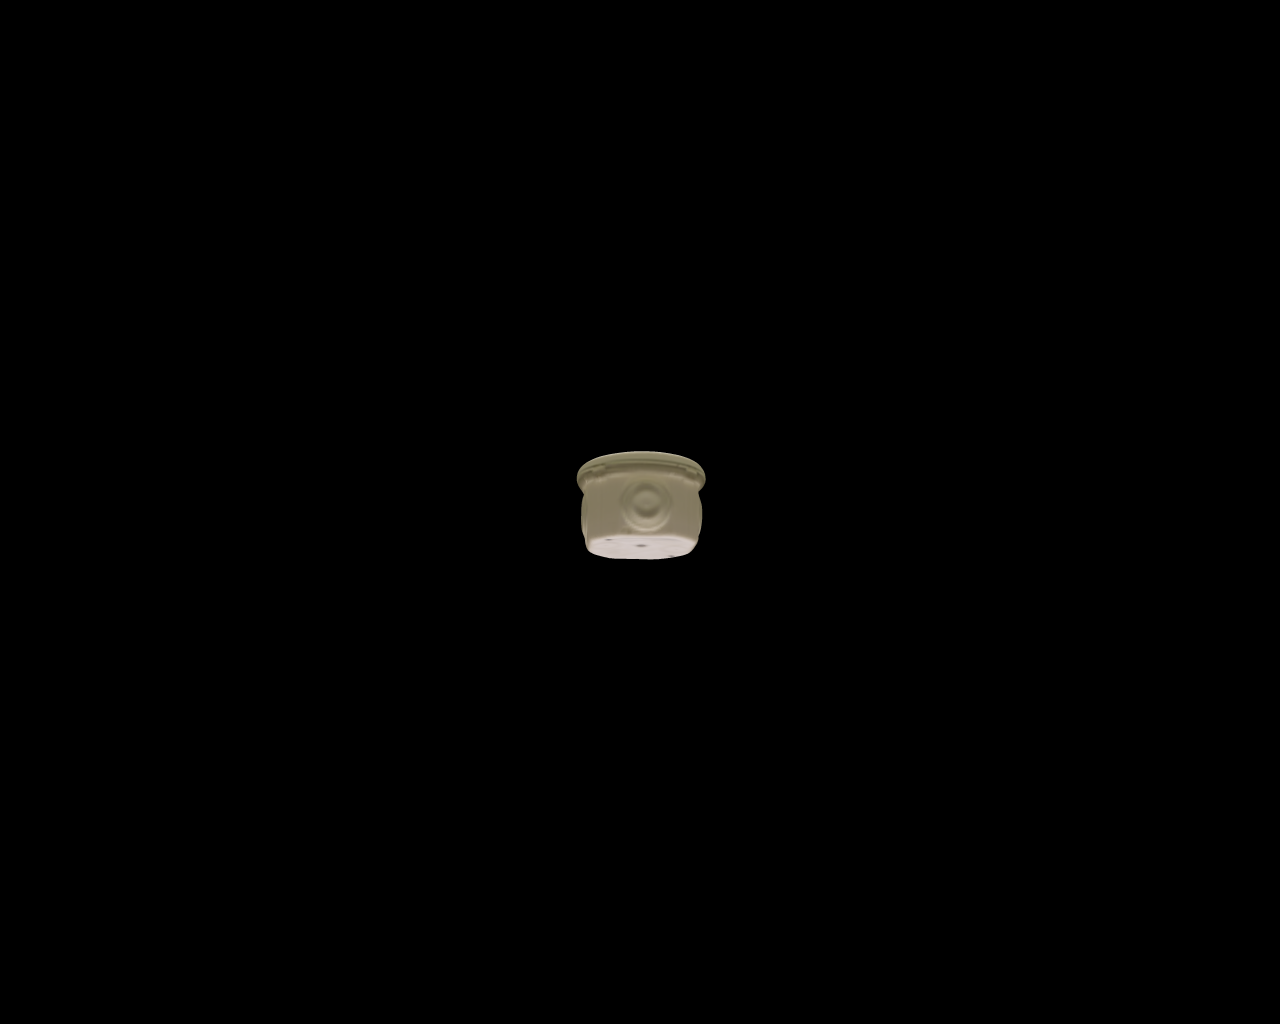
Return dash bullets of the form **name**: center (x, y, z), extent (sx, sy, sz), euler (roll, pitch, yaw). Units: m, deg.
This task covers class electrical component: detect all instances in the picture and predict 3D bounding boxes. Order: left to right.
- **electrical component**: center (0.001, -0.003, 0.650), extent (0.080, 0.051, 0.080), euler (0, -15, 0)
